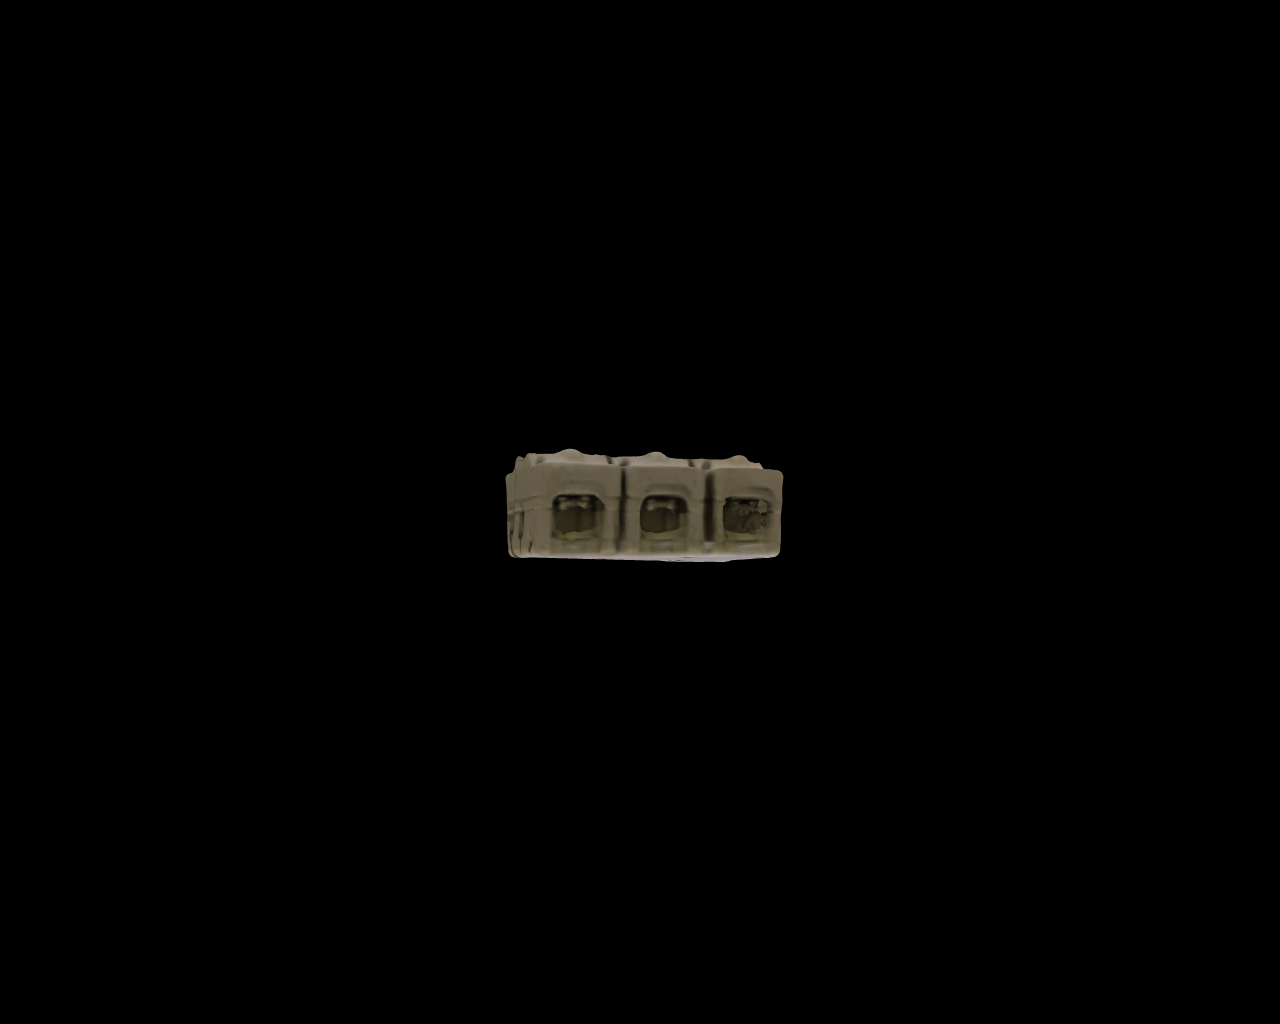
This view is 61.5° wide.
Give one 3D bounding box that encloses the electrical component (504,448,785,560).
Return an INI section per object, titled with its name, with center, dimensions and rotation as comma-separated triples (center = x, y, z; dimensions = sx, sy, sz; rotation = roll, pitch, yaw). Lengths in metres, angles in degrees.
[electrical component]
center = 0.001, -0.003, 0.650
dimensions = 0.150, 0.061, 0.089
rotation = 1, -3, -20
